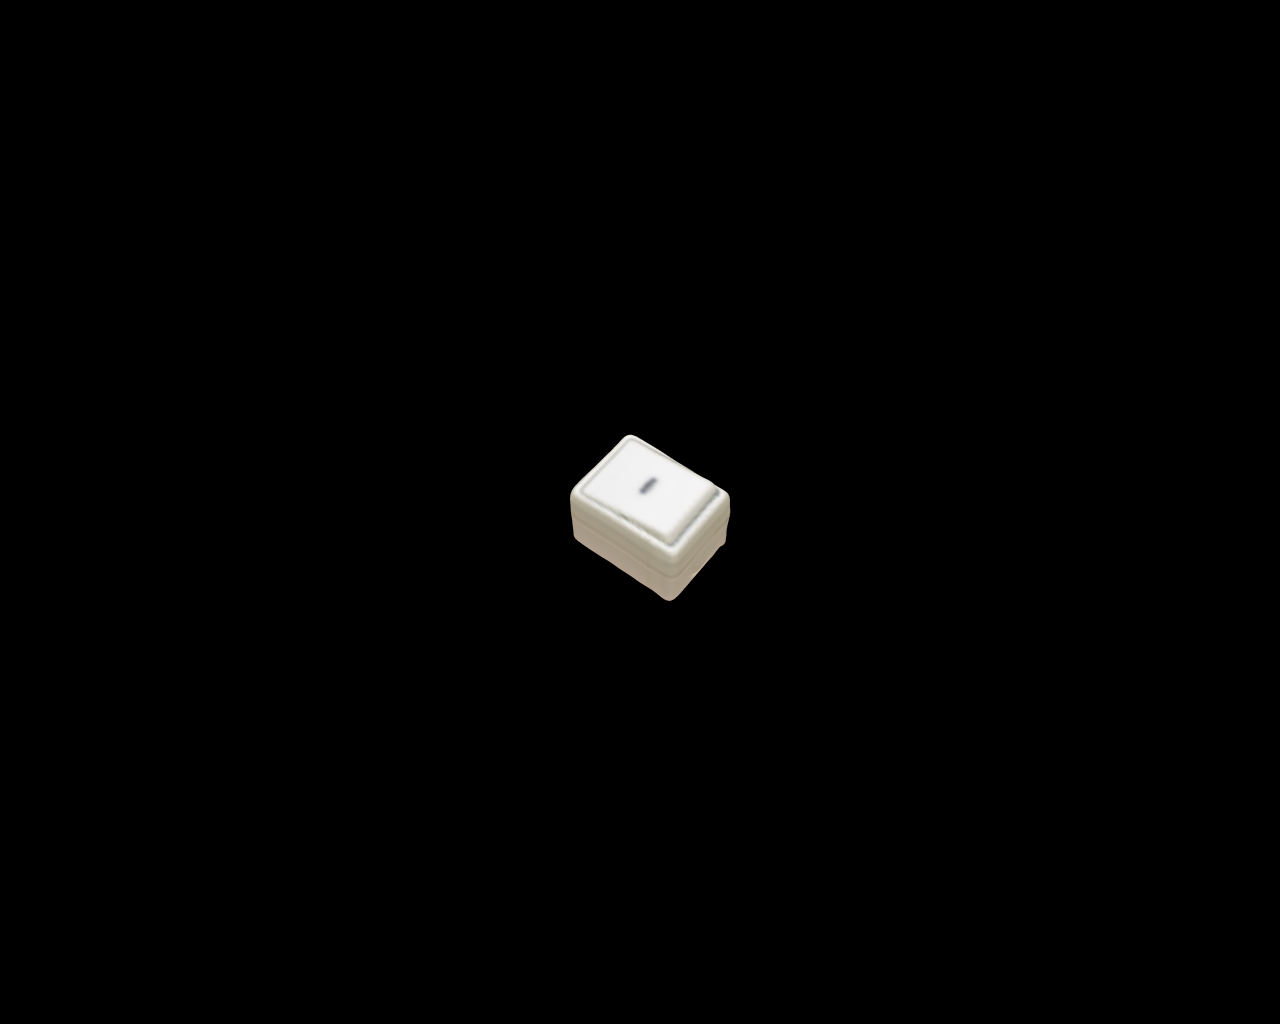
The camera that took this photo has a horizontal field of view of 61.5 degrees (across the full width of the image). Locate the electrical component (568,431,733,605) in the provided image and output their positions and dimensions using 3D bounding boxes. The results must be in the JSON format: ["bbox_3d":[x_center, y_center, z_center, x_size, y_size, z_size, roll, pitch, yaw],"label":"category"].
[{"bbox_3d":[0.001,-0.003,0.650,0.096,0.062,0.061,33,-29,21],"label":"electrical component"}]
